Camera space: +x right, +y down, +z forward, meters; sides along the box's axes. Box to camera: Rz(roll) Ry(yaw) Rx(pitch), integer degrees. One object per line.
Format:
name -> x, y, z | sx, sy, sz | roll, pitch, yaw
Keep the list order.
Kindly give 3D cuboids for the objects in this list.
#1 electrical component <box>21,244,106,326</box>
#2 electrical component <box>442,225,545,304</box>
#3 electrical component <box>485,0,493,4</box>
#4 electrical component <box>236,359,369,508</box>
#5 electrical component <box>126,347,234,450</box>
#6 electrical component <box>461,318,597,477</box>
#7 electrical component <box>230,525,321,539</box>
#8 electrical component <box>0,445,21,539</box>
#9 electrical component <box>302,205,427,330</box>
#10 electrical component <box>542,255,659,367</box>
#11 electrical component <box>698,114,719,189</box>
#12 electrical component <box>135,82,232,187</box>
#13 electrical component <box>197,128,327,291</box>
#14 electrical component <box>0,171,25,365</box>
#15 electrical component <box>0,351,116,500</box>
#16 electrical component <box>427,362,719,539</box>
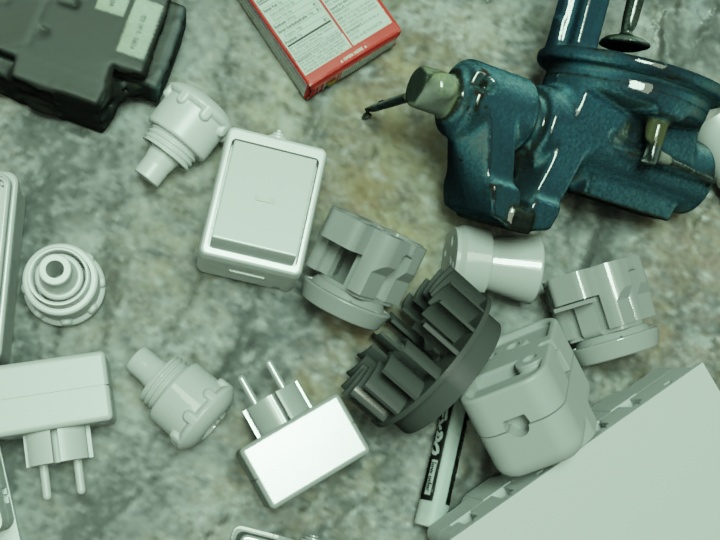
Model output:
electrical component -> -0.173, 0.005, 0.621 | 0.048, 0.062, 0.048 | 2, 79, -9
electrical component -> 0.083, -0.004, 0.676 | 0.055, 0.045, 0.045 | 8, 78, -8
electrical component -> 0.082, -0.227, 0.721 | 0.064, 0.042, 0.081 | -32, 87, -15
electrical component -> -0.044, 0.091, 0.634 | 0.066, 0.047, 0.076 | -29, 85, -14
electrical component -> -0.108, 0.071, 0.629 | 0.062, 0.048, 0.048 | 39, 75, 6
electrical component -> 0.100, 0.076, 0.627 | 0.054, 0.095, 0.059 | -25, 100, 21
electrical component -> -0.040, 0.200, 0.613 | 0.100, 0.048, 0.099 | 16, 77, -6
electrical component -> -0.241, 0.158, 0.580 | 0.105, 0.060, 0.186 | -14, 82, -12
electrical component -> 0.000, 0.000, 0.649 | 0.058, 0.078, 0.057 | 29, 97, 32
electrical component -> 0.153, 0.027, 0.672 | 0.078, 0.058, 0.057 | -9, 81, -51
electrical component -> 0.259, -0.068, 0.720 | 0.043, 0.043, 0.081 | -27, 85, -14
electrical component -> -0.112, -0.080, 0.658 | 0.048, 0.048, 0.062 | 37, 83, -1
electrical component -> -0.058, -0.043, 0.651 | 0.062, 0.061, 0.096 | 13, 77, -7
electrical component -> -0.252, -0.002, 0.611 | 0.109, 0.056, 0.108 | 4, 78, -9
electrical component -> -0.173, 0.091, 0.612 | 0.066, 0.047, 0.076 | -8, 81, -11
electrical component -> 0.146, 0.149, 0.643 | 0.186, 0.060, 0.105 | -31, 92, -15
